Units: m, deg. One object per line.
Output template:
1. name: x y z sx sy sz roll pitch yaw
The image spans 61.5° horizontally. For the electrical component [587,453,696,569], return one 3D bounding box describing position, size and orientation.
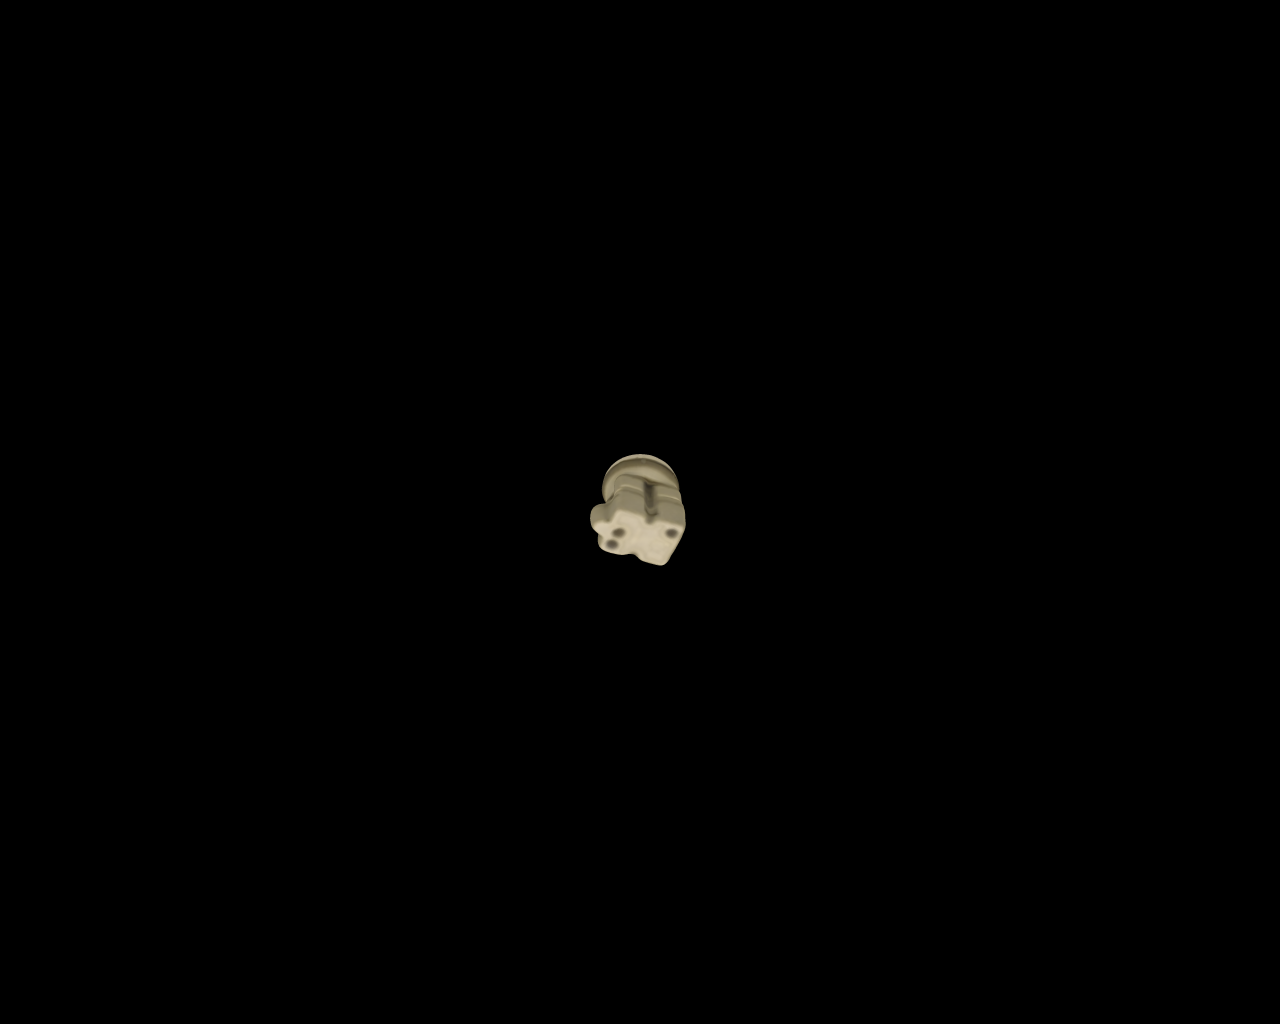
1. electrical component: 0.001 -0.003 0.650 0.066 0.048 0.055 17 39 -14
